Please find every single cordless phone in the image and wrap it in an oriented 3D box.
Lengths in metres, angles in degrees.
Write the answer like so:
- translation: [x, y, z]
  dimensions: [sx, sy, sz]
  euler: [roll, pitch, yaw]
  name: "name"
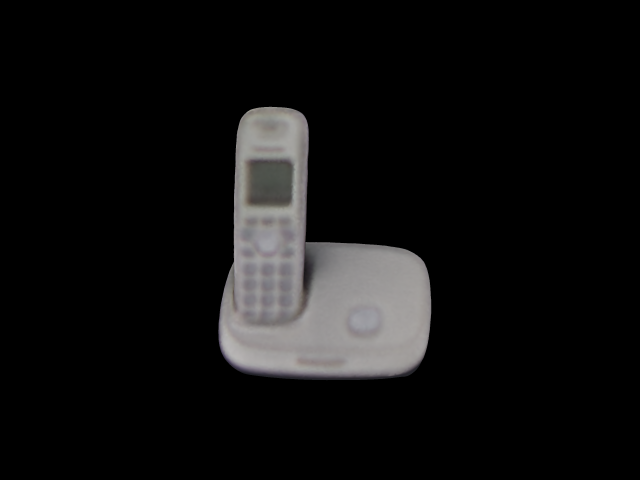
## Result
- translation: [0.004, 0.001, 0.400]
  dimensions: [0.147, 0.185, 0.094]
  euler: [1, 11, 4]
  name: "cordless phone"
